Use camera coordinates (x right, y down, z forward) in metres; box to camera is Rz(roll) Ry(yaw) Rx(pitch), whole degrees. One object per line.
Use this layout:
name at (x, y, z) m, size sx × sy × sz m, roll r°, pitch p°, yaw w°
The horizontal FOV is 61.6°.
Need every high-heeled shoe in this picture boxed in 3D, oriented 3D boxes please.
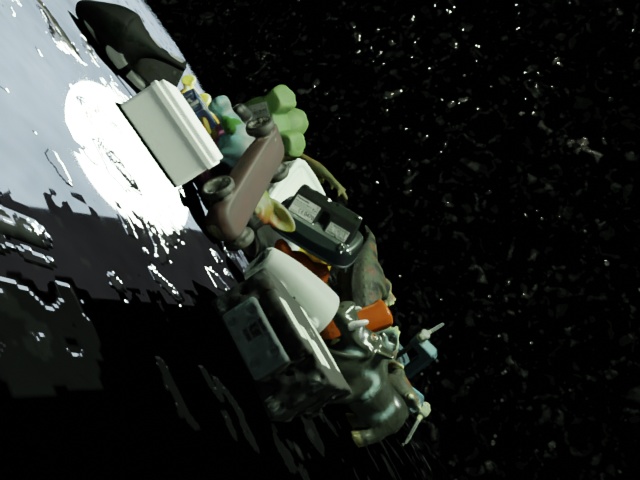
high-heeled shoe at (-0.265, -0.256, 0.755) m, size 0.145 × 0.086 × 0.249 m, roll 25°, pitch -6°, yaw -22°

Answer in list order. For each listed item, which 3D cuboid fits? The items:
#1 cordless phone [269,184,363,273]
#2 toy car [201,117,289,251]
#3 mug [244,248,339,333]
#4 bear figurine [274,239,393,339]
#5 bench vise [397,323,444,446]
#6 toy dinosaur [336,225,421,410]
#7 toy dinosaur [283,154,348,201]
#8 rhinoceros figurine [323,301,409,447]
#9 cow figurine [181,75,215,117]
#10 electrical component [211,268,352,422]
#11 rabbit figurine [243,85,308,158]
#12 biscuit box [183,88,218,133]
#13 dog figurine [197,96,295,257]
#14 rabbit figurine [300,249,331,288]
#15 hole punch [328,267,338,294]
cordless phone at (-0.003, -0.003, 0.882) m, size 0.147 × 0.088 × 0.184 m, roll 31°, pitch -12°, yaw 8°
toy car at (-0.091, -0.076, 0.672) m, size 0.202 × 0.053 × 0.089 m, roll -70°, pitch 149°, yaw -44°
mug at (-0.040, 0.066, 0.638) m, size 0.107 × 0.081 × 0.110 m, roll 46°, pitch 9°, yaw -15°
bear figurine at (0.004, 0.087, 0.817) m, size 0.120 × 0.132 × 0.196 m, roll 102°, pitch -31°, yaw -46°
bench vise at (0.162, 0.262, 1.083) m, size 0.224 × 0.240 × 0.129 m, roll 47°, pitch 42°, yaw 12°
toy dinosaur at (0.081, 0.111, 0.976) m, size 0.192 × 0.131 × 0.405 m, roll 80°, pitch 3°, yaw -62°
toy dinosaur at (-0.115, -0.179, 1.191) m, size 0.472 × 0.105 × 0.198 m, roll 19°, pitch -46°, yaw 50°
rhinoceros figurine at (0.053, 0.172, 0.698) m, size 0.073 × 0.112 × 0.190 m, roll -107°, pitch 172°, yaw -81°
cow figurine at (-0.238, -0.246, 1.078) m, size 0.167 × 0.068 × 0.098 m, roll 52°, pitch -8°, yaw 25°
electrical component at (-0.033, 0.090, 0.454) m, size 0.115 × 0.058 × 0.134 m, roll 55°, pitch 0°, yaw 25°
rabbit figurine at (-0.085, -0.194, 0.975) m, size 0.121 × 0.159 × 0.170 m, roll 68°, pitch 24°, yaw -5°
biscuit box at (-0.199, -0.179, 0.978) m, size 0.059 × 0.063 × 0.202 m, roll 59°, pitch 2°, yaw 30°
dog figurine at (-0.114, -0.089, 0.804) m, size 0.219 × 0.108 × 0.191 m, roll 61°, pitch 14°, yaw 6°
rabbit figurine at (-0.028, 0.066, 1.066) m, size 0.162 × 0.122 × 0.173 m, roll -148°, pitch -142°, yaw -69°
hole punch at (-0.002, 0.083, 1.183) m, size 0.142 × 0.116 × 0.092 m, roll 58°, pitch -7°, yaw 33°
